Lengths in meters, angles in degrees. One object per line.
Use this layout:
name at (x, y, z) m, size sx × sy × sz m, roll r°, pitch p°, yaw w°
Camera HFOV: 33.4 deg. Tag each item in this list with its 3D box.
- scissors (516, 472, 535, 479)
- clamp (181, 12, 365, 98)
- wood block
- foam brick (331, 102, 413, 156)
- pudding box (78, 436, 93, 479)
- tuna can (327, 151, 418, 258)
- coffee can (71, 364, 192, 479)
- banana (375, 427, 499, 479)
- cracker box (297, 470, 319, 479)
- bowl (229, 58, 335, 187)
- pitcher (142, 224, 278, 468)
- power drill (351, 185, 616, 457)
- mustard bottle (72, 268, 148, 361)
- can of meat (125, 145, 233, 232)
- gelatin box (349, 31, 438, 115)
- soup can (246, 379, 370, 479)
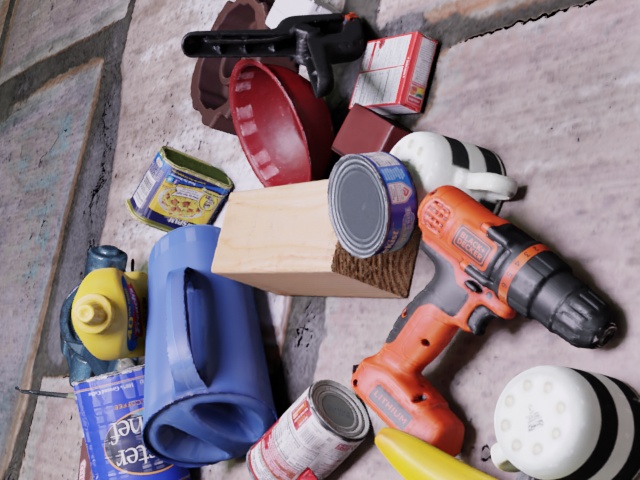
scissors at (0.128, 0.211, 0.791) m, size 0.096 × 0.016 × 0.201 m, roll -11°, pitch 65°, yaw 53°
clamp at (-0.010, -0.189, 1.053) m, size 0.165 × 0.209 × 0.036 m, roll 26°, pitch 122°, yaw 30°
wood block at (-0.006, 0.001, 1.021) m, size 0.207 × 0.090 × 0.090 m, roll -3°, pitch 71°, yaw 55°
foam brick at (0.058, -0.089, 1.007) m, size 0.078 × 0.052 × 0.051 m, roll 41°, pitch 108°, yaw 54°
pudding box at (-0.225, 0.240, 1.220) m, size 0.039 × 0.089 × 0.113 m, roll -25°, pitch 54°, yaw 45°
tuna can at (0.043, -0.030, 0.877) m, size 0.086 × 0.033 × 0.086 m, roll 21°, pitch 115°, yaw 54°
coffee can at (-0.201, 0.209, 1.145) m, size 0.103 × 0.102 × 0.140 m, roll -18°, pitch 84°, yaw 51°
banana at (0.119, 0.177, 0.750) m, size 0.037 × 0.069 × 0.198 m, roll -37°, pitch 26°, yaw -30°
cracker box at (-0.018, 0.307, 0.841) m, size 0.164 × 0.072 × 0.214 m, roll -36°, pitch 35°, yaw -6°
bowl at (-0.032, -0.118, 1.109) m, size 0.162 × 0.055 × 0.162 m, roll 46°, pitch 149°, yaw 38°
pitcher at (-0.122, 0.096, 1.100) m, size 0.149 × 0.144 × 0.243 m, roll -50°, pitch 35°, yaw 36°
power drill at (0.116, 0.076, 0.821) m, size 0.185 × 0.057 × 0.188 m, roll 43°, pitch 113°, yaw 37°
mustard bottle at (-0.217, 0.078, 1.123) m, size 0.191 × 0.058 × 0.096 m, roll 35°, pitch -129°, yaw -82°
can of meat at (-0.166, -0.055, 1.271) m, size 0.084 × 0.101 × 0.057 m, roll -57°, pitch 35°, yaw 17°
gelatin box at (0.071, -0.160, 1.042) m, size 0.089 × 0.030 × 0.073 m, roll 4°, pitch 78°, yaw 59°
soup can at (-0.011, 0.182, 0.959) m, size 0.102 × 0.068 × 0.068 m, roll -50°, pitch 39°, yaw 28°
